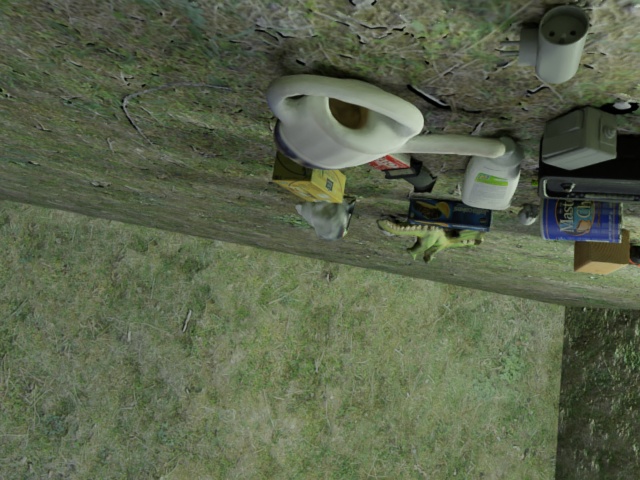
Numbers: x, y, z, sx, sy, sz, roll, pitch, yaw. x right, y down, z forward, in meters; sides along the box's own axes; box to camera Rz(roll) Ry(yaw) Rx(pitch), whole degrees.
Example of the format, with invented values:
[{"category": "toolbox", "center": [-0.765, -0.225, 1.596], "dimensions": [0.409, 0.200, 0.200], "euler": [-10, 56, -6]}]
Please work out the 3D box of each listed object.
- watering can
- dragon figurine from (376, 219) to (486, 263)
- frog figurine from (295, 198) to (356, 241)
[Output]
[{"category": "watering can", "center": [0.075, -0.155, 0.752], "dimensions": [0.346, 0.105, 0.223], "euler": [13, 171, -24]}, {"category": "dragon figurine", "center": [0.352, -0.028, 1.471], "dimensions": [0.241, 0.124, 0.408], "euler": [-17, 161, 30]}, {"category": "frog figurine", "center": [0.004, -0.070, 1.400], "dimensions": [0.160, 0.125, 0.134], "euler": [16, 139, 7]}]
